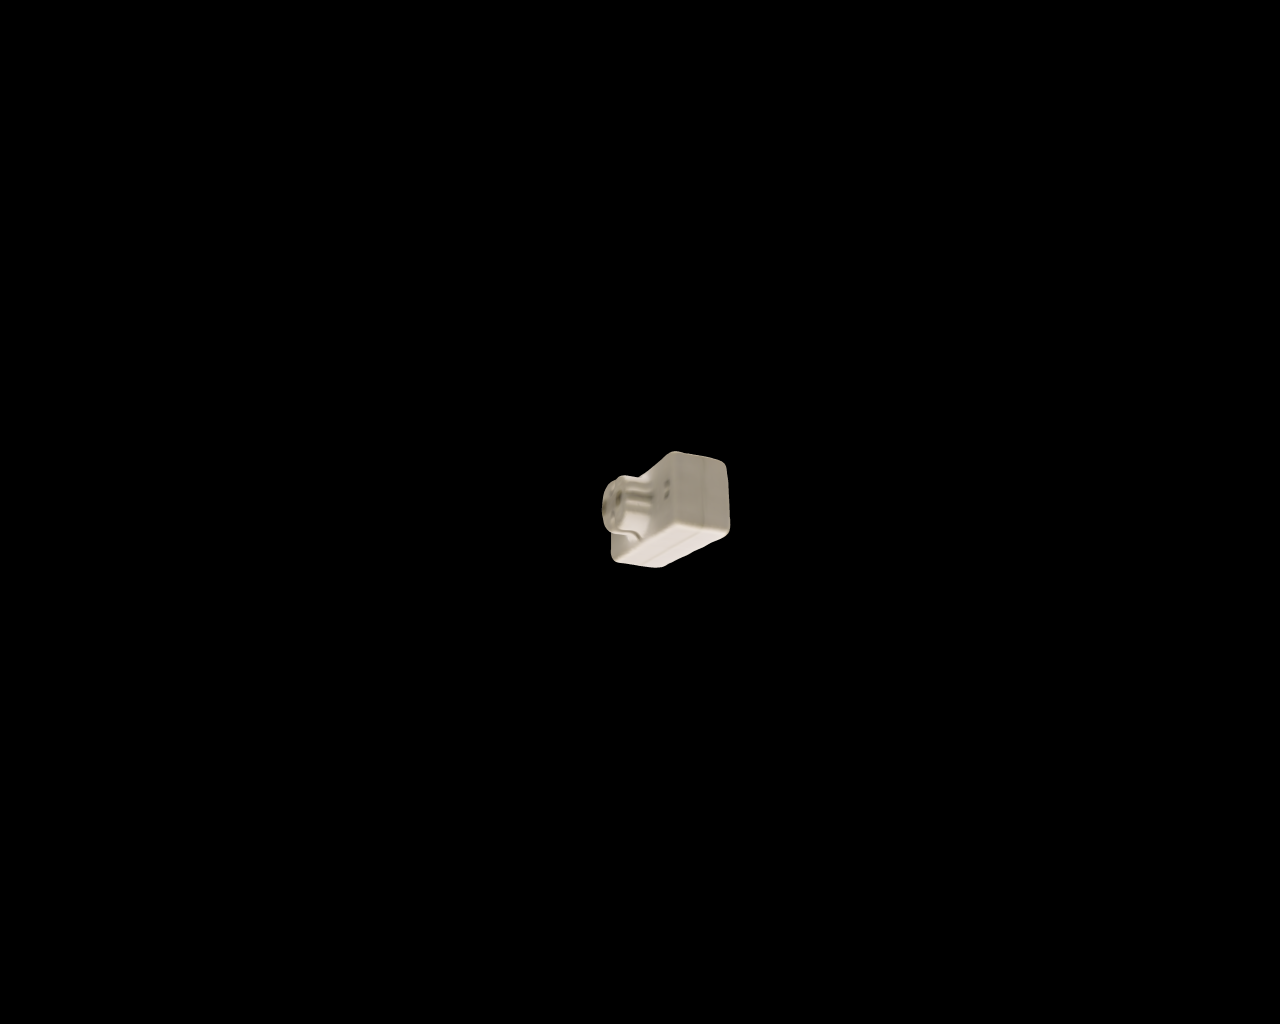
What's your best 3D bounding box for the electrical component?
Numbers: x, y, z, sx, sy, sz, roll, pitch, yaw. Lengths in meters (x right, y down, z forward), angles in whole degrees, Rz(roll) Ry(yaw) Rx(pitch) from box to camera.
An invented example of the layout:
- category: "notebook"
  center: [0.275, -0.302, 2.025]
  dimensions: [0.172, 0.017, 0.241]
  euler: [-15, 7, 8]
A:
- category: "electrical component"
  center: [0.001, -0.003, 0.650]
  dimensions: [0.076, 0.047, 0.083]
  euler: [10, -22, -26]
